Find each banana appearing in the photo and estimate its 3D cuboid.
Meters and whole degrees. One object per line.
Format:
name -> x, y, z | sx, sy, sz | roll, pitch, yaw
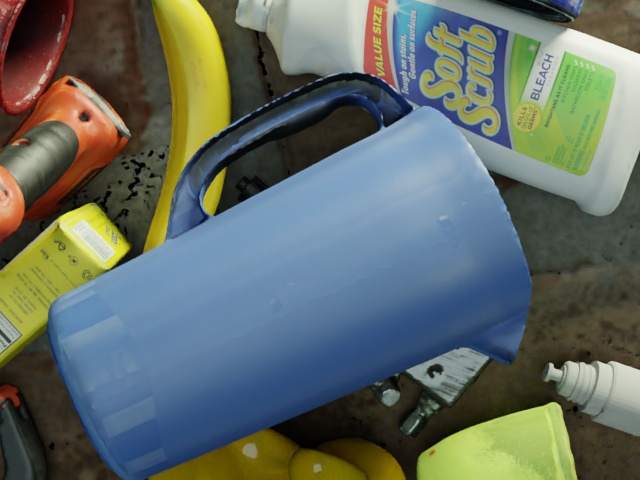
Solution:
banana -> -0.085, -0.067, 0.656 | 0.069, 0.037, 0.198 | -9, 104, -31

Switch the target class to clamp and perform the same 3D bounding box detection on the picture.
clamp -> -0.215, 0.183, 0.697 | 0.120, 0.039, 0.171 | 22, 97, -2

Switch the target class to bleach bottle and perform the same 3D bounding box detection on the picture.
bleach bottle -> 0.069, -0.100, 0.647 | 0.251, 0.068, 0.102 | 18, 97, 1

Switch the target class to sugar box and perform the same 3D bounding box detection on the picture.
sugar box -> -0.198, 0.053, 0.654 | 0.176, 0.093, 0.048 | -43, 96, 6

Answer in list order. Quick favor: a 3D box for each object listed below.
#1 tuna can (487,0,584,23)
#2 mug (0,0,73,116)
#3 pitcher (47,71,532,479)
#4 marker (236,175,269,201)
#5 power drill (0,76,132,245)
tuna can -> 0.115, -0.156, 0.626 | 0.086, 0.086, 0.034 | 18, 98, -1
mug -> -0.205, -0.131, 0.622 | 0.081, 0.117, 0.093 | 21, 95, 3
pitcher -> -0.022, 0.024, 0.585 | 0.242, 0.149, 0.145 | -25, 127, -7
marker -> -0.004, 0.001, 0.681 | 0.121, 0.020, 0.020 | 39, 96, -4
power drill -> -0.194, -0.007, 0.594 | 0.185, 0.187, 0.057 | -37, 104, 30
